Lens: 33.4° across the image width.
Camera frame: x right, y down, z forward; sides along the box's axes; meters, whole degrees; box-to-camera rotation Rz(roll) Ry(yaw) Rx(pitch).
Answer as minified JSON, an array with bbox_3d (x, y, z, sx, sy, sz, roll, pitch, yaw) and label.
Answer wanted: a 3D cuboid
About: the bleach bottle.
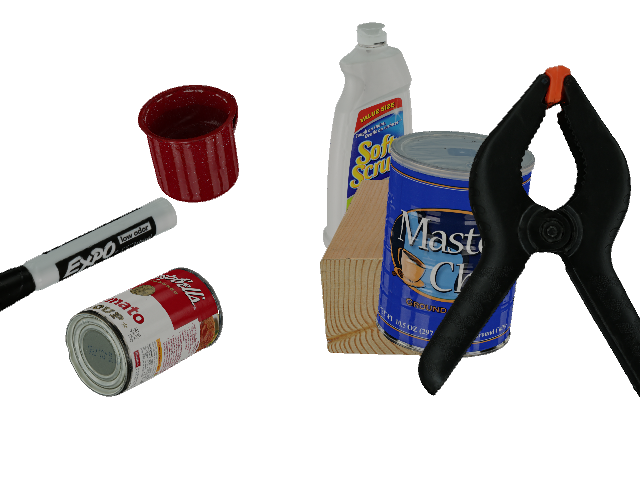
[{"bbox_3d":[0.050,-0.110,1.168,0.102,0.251,0.068,-7,25,-9],"label":"bleach bottle"}]

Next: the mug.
[{"bbox_3d":[-0.117,-0.099,1.039,0.093,0.081,0.117,17,47,23],"label":"mug"}]

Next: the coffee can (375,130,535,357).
[{"bbox_3d":[0.097,0.000,0.784,0.103,0.140,0.103,3,21,-1],"label":"coffee can"}]

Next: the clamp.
[{"bbox_3d":[0.103,0.002,0.531,0.120,0.171,0.039,-6,-4,-3],"label":"clamp"}]

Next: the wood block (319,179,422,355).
[{"bbox_3d":[0.066,0.018,0.974,0.091,0.090,0.206,0,22,12],"label":"wood block"}]

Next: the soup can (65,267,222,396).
[{"bbox_3d":[-0.132,0.068,0.804,0.069,0.068,0.102,0,17,38],"label":"soup can"}]

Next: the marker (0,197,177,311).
[{"bbox_3d":[-0.131,0.007,0.582,0.120,0.020,0.020,-29,17,-34],"label":"marker"}]
